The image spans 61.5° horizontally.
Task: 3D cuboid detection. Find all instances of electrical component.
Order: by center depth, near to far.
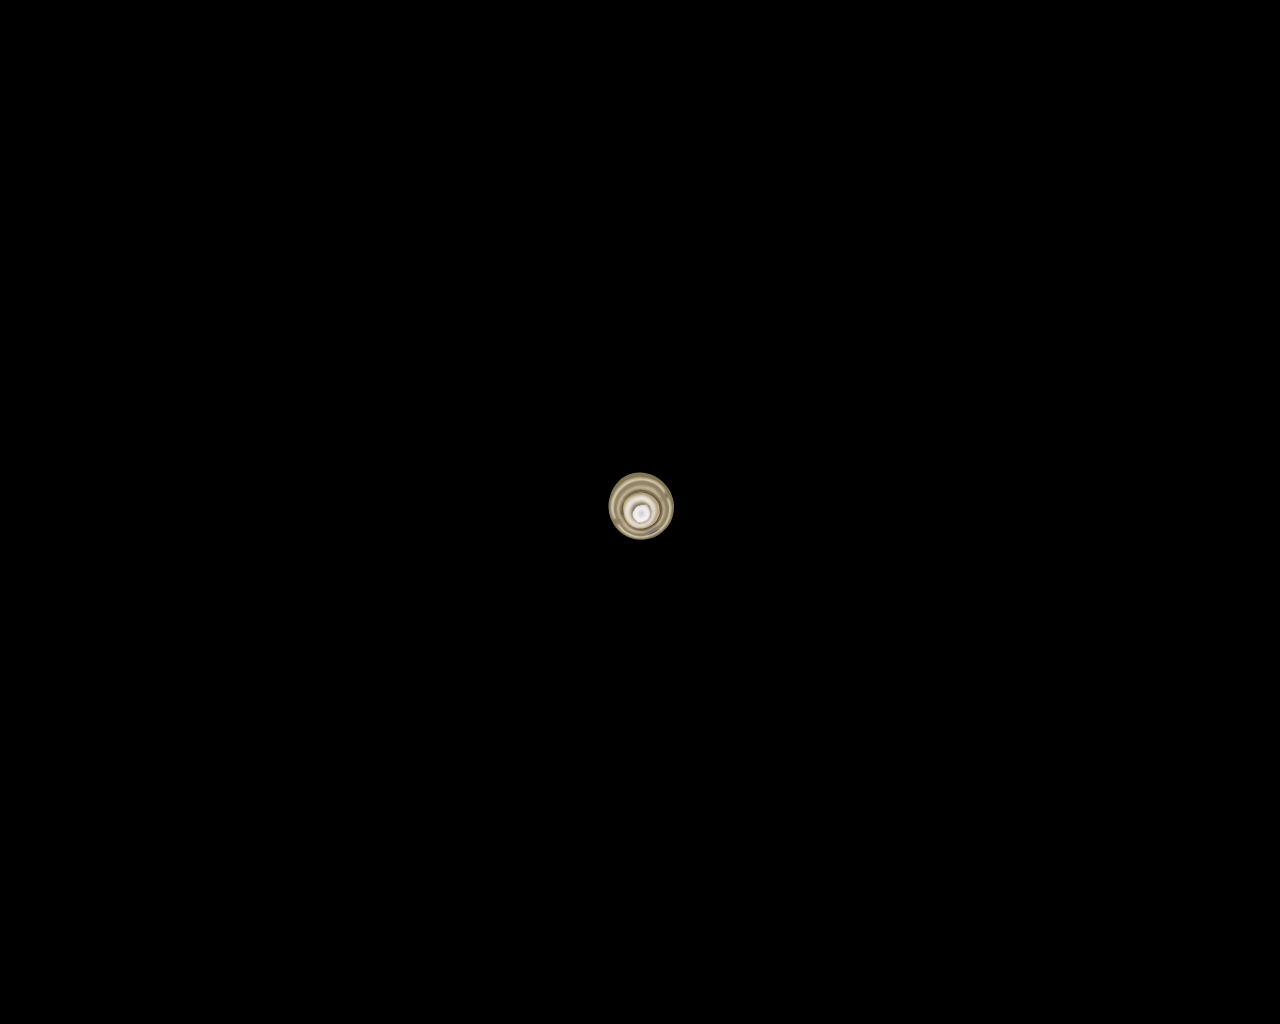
[{"bbox_3d":[0.001,-0.003,0.650,0.040,0.040,0.078,0,5,0],"label":"electrical component"}]
